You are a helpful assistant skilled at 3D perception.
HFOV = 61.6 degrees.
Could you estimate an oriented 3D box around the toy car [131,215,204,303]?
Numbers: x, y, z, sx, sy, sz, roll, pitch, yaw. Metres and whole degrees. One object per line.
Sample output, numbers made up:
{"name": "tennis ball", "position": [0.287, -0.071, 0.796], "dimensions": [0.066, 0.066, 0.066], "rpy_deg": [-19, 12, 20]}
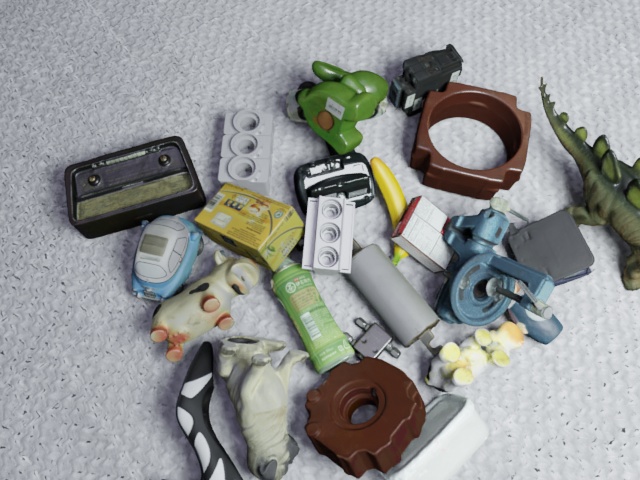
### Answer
{"name": "toy car", "position": [-0.270, 0.020, 0.914], "dimensions": [0.109, 0.102, 0.161], "rpy_deg": [14, 66, 7]}

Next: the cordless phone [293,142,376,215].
{"name": "cordless phone", "position": [0.015, -0.140, 1.006], "dimensions": [0.147, 0.088, 0.184], "rpy_deg": [-15, 57, -6]}

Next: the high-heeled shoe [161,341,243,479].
{"name": "high-heeled shoe", "position": [-0.149, 0.285, 0.818], "dimensions": [0.145, 0.086, 0.249], "rpy_deg": [12, 67, -4]}

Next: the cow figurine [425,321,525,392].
{"name": "cow figurine", "position": [0.248, 0.189, 0.856], "dimensions": [0.167, 0.098, 0.068], "rpy_deg": [-16, 64, -27]}

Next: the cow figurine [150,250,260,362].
{"name": "cow figurine", "position": [-0.185, 0.096, 0.883], "dimensions": [0.195, 0.085, 0.127], "rpy_deg": [-33, 34, -1]}

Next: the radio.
{"name": "radio", "position": [-0.337, -0.098, 0.979], "dimensions": [0.230, 0.073, 0.131], "rpy_deg": [-17, 68, -7]}

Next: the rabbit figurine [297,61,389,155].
{"name": "rabbit figurine", "position": [0.048, -0.254, 0.979], "dimensions": [0.159, 0.121, 0.170], "rpy_deg": [31, 49, 22]}

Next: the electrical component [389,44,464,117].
{"name": "electrical component", "position": [0.201, -0.305, 1.046], "dimensions": [0.134, 0.114, 0.058], "rpy_deg": [-23, 67, -12]}

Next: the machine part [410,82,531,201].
{"name": "machine part", "position": [0.280, -0.185, 1.010], "dimensions": [0.201, 0.087, 0.201], "rpy_deg": [14, 66, 6]}

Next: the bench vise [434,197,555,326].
{"name": "bench vise", "position": [0.275, 0.047, 0.827], "dimensions": [0.128, 0.241, 0.223], "rpy_deg": [33, 91, -25]}

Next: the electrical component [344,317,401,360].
{"name": "electrical component", "position": [0.086, 0.173, 0.890], "dimensions": [0.094, 0.021, 0.063], "rpy_deg": [39, 72, 19]}

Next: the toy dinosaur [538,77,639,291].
{"name": "toy dinosaur", "position": [0.505, -0.070, 0.901], "dimensions": [0.105, 0.198, 0.471], "rpy_deg": [-33, 73, -16]}

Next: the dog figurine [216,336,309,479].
{"name": "dog figurine", "position": [-0.106, 0.254, 0.829], "dimensions": [0.121, 0.172, 0.190], "rpy_deg": [6, 93, -32]}

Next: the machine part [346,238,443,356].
{"name": "machine part", "position": [0.117, 0.091, 0.897], "dimensions": [0.079, 0.079, 0.243], "rpy_deg": [-35, 72, -14]}

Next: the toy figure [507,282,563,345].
{"name": "toy figure", "position": [0.332, 0.107, 0.903], "dimensions": [0.155, 0.057, 0.064], "rpy_deg": [43, 35, 18]}

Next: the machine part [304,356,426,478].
{"name": "machine part", "position": [0.063, 0.253, 0.793], "dimensions": [0.179, 0.056, 0.179], "rpy_deg": [-16, 35, 11]}

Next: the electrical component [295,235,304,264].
{"name": "electrical component", "position": [0.000, -0.003, 0.954], "dimensions": [0.102, 0.045, 0.078], "rpy_deg": [-21, 67, -9]}

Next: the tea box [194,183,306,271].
{"name": "tea box", "position": [-0.120, -0.026, 0.919], "dimensions": [0.170, 0.068, 0.098], "rpy_deg": [25, 68, 36]}

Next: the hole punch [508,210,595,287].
{"name": "hole punch", "position": [0.399, 0.024, 0.931], "dimensions": [0.116, 0.092, 0.142], "rpy_deg": [-26, 69, 20]}

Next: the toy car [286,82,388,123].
{"name": "toy car", "position": [0.034, -0.272, 1.065], "dimensions": [0.202, 0.056, 0.073], "rpy_deg": [-2, 61, -2]}
